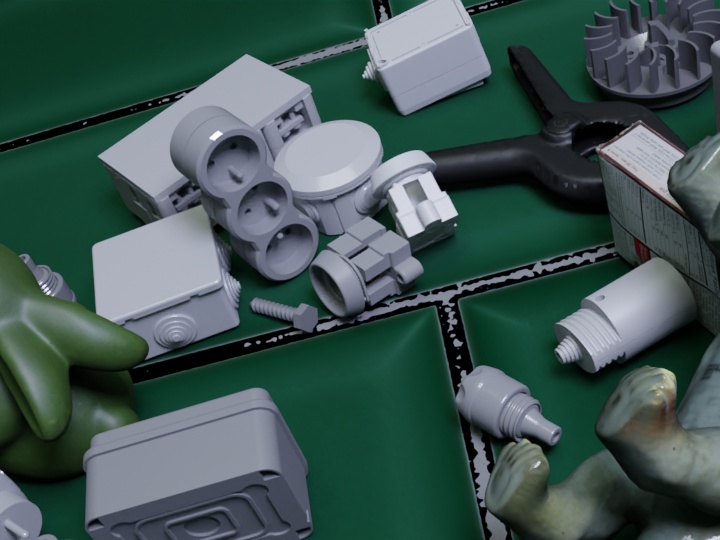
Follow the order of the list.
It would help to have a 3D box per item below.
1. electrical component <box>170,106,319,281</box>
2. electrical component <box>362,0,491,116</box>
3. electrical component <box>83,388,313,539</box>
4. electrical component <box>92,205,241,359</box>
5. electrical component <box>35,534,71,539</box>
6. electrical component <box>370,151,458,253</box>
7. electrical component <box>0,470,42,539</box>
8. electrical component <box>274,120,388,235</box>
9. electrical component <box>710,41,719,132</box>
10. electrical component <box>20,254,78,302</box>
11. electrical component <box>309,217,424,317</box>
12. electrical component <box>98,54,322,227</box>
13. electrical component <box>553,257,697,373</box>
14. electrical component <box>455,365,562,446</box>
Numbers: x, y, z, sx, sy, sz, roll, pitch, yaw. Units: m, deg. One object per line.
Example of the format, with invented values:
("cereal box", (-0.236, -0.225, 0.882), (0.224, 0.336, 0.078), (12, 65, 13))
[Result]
("electrical component", (-0.086, -0.057, 0.740), (0.052, 0.138, 0.074), (-42, 46, -11))
("electrical component", (0.050, -0.169, 0.865), (0.096, 0.061, 0.061), (-24, 42, 9))
("electrical component", (-0.090, 0.121, 0.603), (0.113, 0.078, 0.057), (-17, 45, 4))
("electrical component", (-0.136, 0.011, 0.755), (0.100, 0.048, 0.099), (-20, 42, 1))
("electrical component", (-0.161, 0.169, 0.592), (0.048, 0.062, 0.048), (-11, 43, 11))
("electrical component", (0.037, -0.047, 0.734), (0.048, 0.066, 0.055), (-25, 76, -4))
("electrical component", (-0.213, 0.145, 0.627), (0.079, 0.077, 0.043), (18, 55, 35))
("electrical component", (-0.019, -0.069, 0.790), (0.080, 0.051, 0.080), (-11, 43, 10))
("electrical component", (0.282, -0.106, 0.668), (0.109, 0.108, 0.056), (-24, 39, -3))
("electrical component", (-0.231, 0.014, 0.780), (0.035, 0.061, 0.035), (-11, 43, 11))
("electrical component", (0.000, 0.000, 0.717), (0.055, 0.048, 0.066), (-32, 43, -24))
("electrical component", (-0.112, -0.092, 0.843), (0.150, 0.061, 0.089), (-39, 45, -19))
("electrical component", (0.150, 0.031, 0.627), (0.081, 0.043, 0.043), (-29, 43, -9))
("electrical component", (0.086, 0.080, 0.608), (0.061, 0.035, 0.035), (28, 61, 37))
